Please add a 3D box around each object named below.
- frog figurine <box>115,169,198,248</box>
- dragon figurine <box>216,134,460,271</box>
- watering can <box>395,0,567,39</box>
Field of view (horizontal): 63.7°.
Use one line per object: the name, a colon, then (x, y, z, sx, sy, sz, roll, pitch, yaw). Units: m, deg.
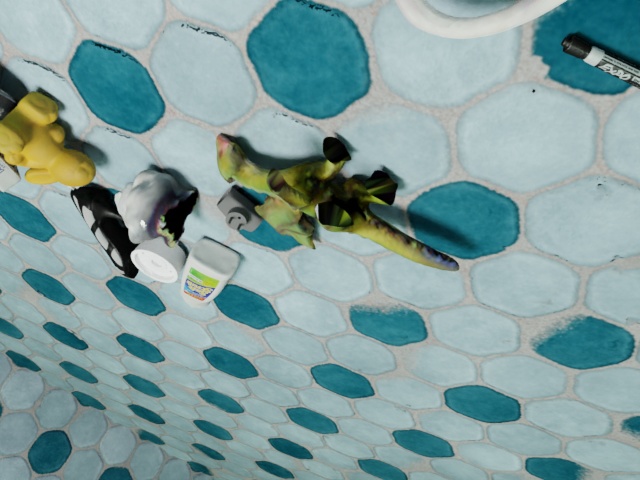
frog figurine: (-0.323, -0.065, 0.941, 0.160, 0.124, 0.135, 21, 109, 19)
dragon figurine: (0.003, -0.042, 0.830, 0.408, 0.124, 0.240, 36, 158, -12)
watering can: (0.176, -0.304, 0.400, 0.222, 0.106, 0.343, 43, 139, -20)
